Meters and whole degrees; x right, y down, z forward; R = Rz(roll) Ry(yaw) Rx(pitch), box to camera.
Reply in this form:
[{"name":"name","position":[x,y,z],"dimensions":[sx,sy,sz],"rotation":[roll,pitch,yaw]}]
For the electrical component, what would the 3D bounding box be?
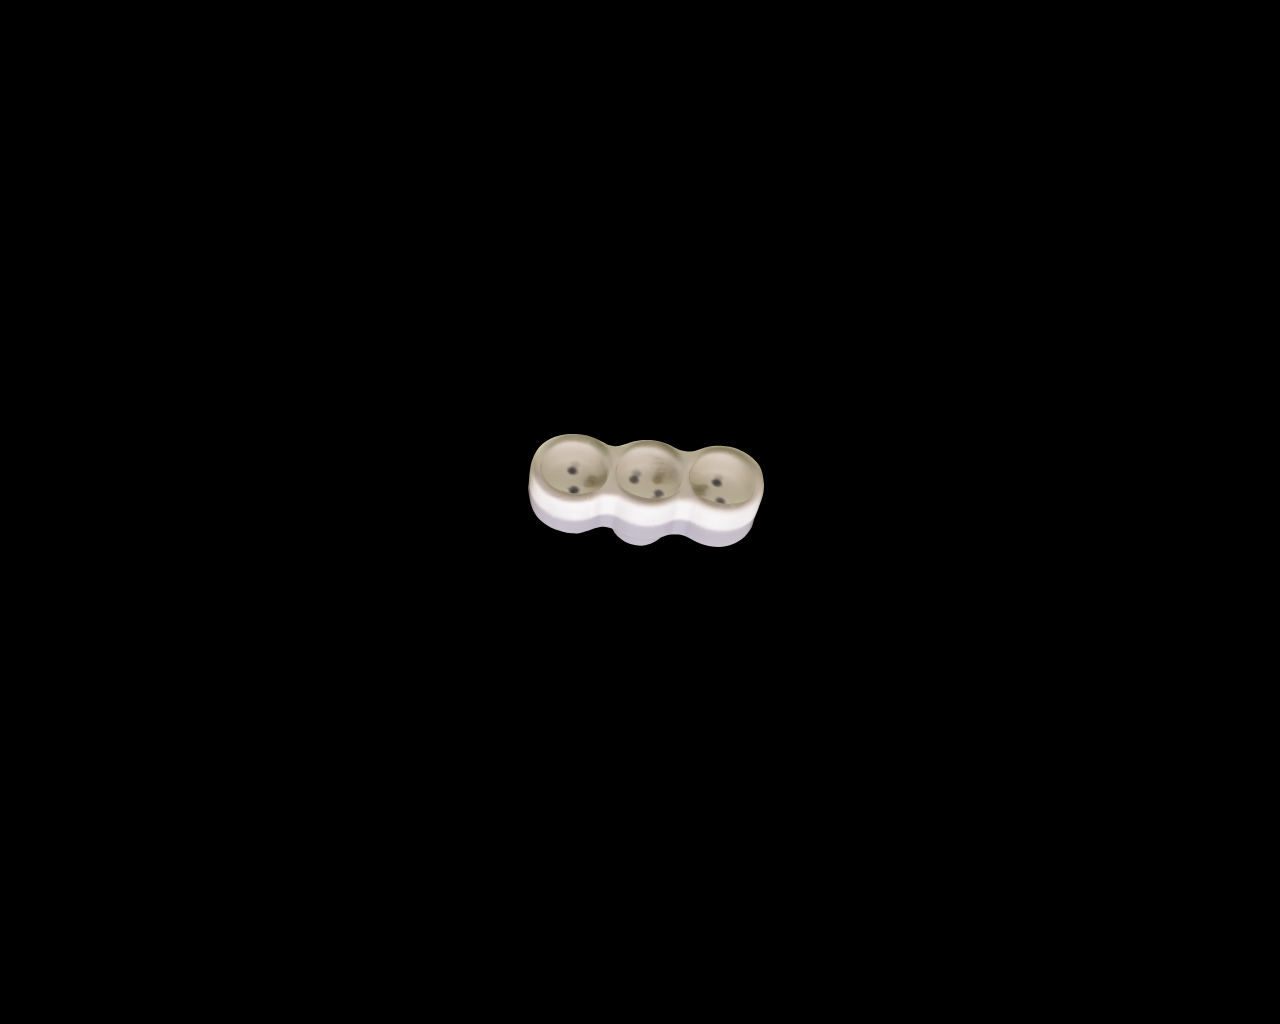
[{"name":"electrical component","position":[0.001,-0.003,0.650],"dimensions":[0.138,0.052,0.073],"rotation":[5,-35,-7]}]
